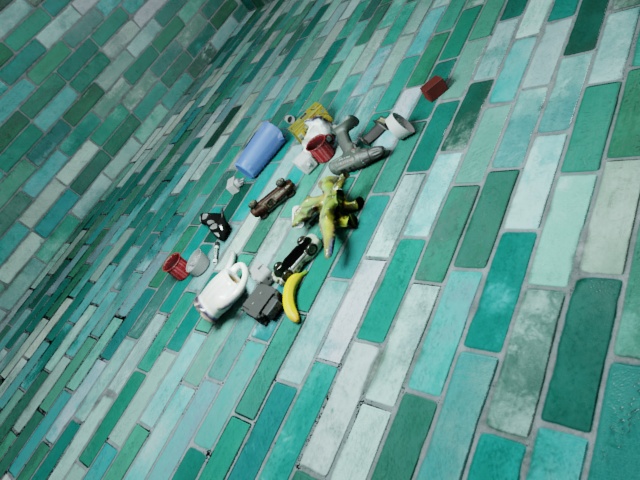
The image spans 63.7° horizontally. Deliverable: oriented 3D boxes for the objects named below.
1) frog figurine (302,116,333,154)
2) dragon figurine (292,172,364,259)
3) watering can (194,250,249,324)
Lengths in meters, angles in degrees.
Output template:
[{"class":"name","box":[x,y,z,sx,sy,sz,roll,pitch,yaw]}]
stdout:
[{"class":"frog figurine","box":[-0.009,-0.414,2.101,0.137,0.123,0.159,2,90,36]},{"class":"dragon figurine","box":[0.005,-0.086,1.715,0.241,0.120,0.420,-16,38,41]},{"class":"watering can","box":[-0.338,0.160,1.795,0.224,0.103,0.351,-46,23,0]}]
